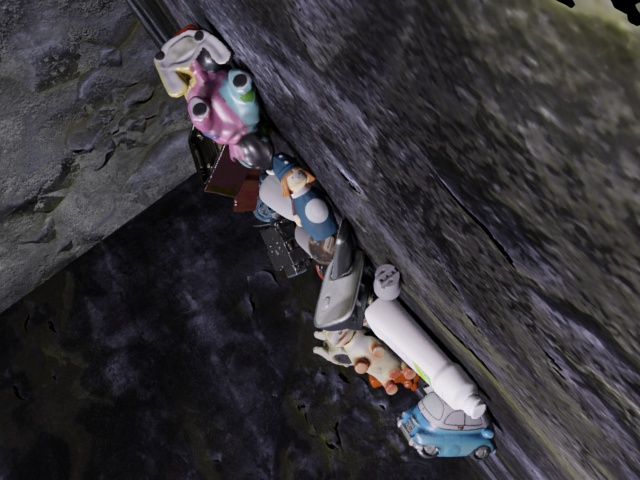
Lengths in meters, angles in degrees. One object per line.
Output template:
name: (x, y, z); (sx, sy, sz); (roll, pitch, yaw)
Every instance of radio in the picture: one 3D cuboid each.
radio: (-0.202, -0.195, 1.085); (0.073, 0.131, 0.230); (13, -148, -30)

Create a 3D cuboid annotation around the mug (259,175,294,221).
mug: (-0.065, -0.080, 1.146); (0.107, 0.081, 0.109); (42, 164, 34)

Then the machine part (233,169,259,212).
machine part: (-0.162, -0.150, 1.185); (0.179, 0.056, 0.179); (-177, 90, -79)

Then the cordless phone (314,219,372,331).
cordless phone: (0.037, 0.063, 0.899); (0.089, 0.146, 0.184); (10, 150, 10)

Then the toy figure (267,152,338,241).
toy figure: (-0.025, -0.073, 0.864); (0.058, 0.064, 0.154); (-14, 113, 48)

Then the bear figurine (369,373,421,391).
bear figurine: (0.179, 0.292, 1.263); (0.195, 0.132, 0.120); (75, -169, -69)

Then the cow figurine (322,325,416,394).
cow figurine: (0.082, 0.195, 1.016); (0.194, 0.085, 0.127); (38, -171, -29)

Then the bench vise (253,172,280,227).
bench vise: (-0.118, -0.062, 1.482); (0.223, 0.129, 0.241); (92, 163, -54)

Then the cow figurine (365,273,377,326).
cow figurine: (0.103, 0.122, 1.073); (0.098, 0.068, 0.167); (43, 171, 37)

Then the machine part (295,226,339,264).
machine part: (-0.002, -0.003, 1.087); (0.079, 0.079, 0.243); (54, 176, -14)

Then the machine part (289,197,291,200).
machine part: (-0.027, -0.077, 1.031); (0.084, 0.039, 0.139); (49, 177, -33)

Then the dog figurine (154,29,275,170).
dog figurine: (-0.147, -0.204, 0.848); (0.192, 0.108, 0.219); (51, 178, 17)

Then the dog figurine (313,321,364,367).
dog figurine: (0.062, 0.172, 1.230); (0.172, 0.121, 0.190); (93, -171, -49)

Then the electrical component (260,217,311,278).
electrical component: (-0.076, 0.018, 1.234); (0.134, 0.058, 0.115); (65, 153, 1)

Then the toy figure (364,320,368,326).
toy figure: (0.122, 0.202, 1.424); (0.180, 0.082, 0.089); (52, 175, -12)

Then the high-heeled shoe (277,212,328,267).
high-heeled shoe: (-0.043, -0.048, 1.255); (0.249, 0.086, 0.145); (44, 160, 40)

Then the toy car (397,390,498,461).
toy car: (0.212, 0.286, 0.870); (0.109, 0.162, 0.102); (-124, 44, -66)

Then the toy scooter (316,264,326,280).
toy scooter: (0.048, 0.087, 1.340); (0.183, 0.075, 0.135); (55, -175, -18)
